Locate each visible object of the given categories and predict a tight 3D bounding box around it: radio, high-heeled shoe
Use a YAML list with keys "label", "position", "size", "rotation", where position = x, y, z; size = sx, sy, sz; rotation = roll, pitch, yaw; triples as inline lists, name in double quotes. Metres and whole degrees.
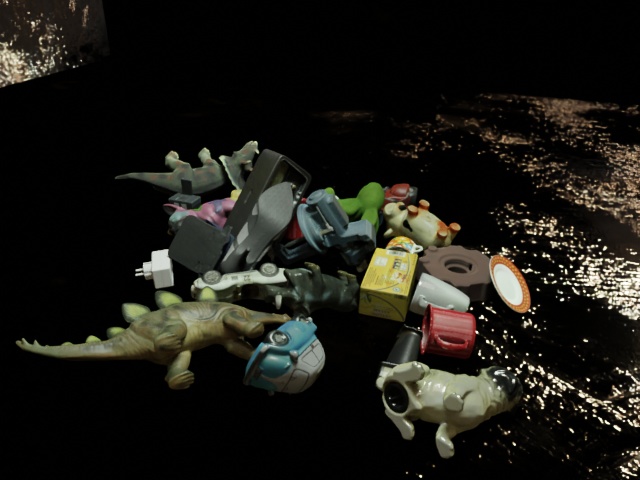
- label: "radio"
  position: [-0.121, -0.081, 1.249]
  size: [0.073, 0.229, 0.131]
  rotation: [29, 1, 40]
- label: "high-heeled shoe"
  position: [-0.137, -0.013, 1.177]
  size: [0.086, 0.145, 0.249]
  rotation: [35, 52, -6]

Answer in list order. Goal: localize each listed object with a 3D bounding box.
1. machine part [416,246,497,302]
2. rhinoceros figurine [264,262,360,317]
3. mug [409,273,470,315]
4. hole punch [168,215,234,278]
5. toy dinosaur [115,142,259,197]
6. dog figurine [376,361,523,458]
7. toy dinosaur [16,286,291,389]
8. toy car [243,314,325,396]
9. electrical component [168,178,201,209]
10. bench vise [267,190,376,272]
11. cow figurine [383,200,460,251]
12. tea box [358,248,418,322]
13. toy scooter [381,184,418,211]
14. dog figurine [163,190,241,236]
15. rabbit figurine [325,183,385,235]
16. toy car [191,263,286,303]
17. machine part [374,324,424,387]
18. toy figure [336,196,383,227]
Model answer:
- label: "machine part"
  position: [0.301, 0.072, 1.176]
  size: [0.179, 0.056, 0.179]
  rotation: [2, 29, -1]
- label: "rhinoceros figurine"
  position: [-0.016, 0.101, 1.062]
  size: [0.190, 0.112, 0.073]
  rotation: [7, 4, -18]
- label: "mug"
  position: [0.236, 0.120, 1.050]
  size: [0.107, 0.080, 0.109]
  rotation: [19, 7, 10]
- label: "hole punch"
  position: [-0.253, 0.016, 1.187]
  size: [0.116, 0.142, 0.092]
  rotation: [30, 0, 12]
- label: "toy dinosaur"
  position: [-0.362, -0.177, 1.552]
  size: [0.405, 0.131, 0.192]
  rotation: [-20, 34, -23]
- label: "dog figurine"
  position: [0.206, 0.235, 0.847]
  size: [0.190, 0.121, 0.173]
  rotation: [-8, 32, -45]
- label: "toy dinosaur"
  position: [-0.260, 0.165, 0.936]
  size: [0.471, 0.105, 0.199]
  rotation: [-4, 20, -29]
- label: "toy car"
  position: [-0.046, 0.200, 0.892]
  size: [0.103, 0.109, 0.161]
  rotation: [39, 29, 15]
- label: "electrical component"
  position: [-0.347, -0.095, 1.388]
  size: [0.075, 0.119, 0.048]
  rotation: [13, 30, 14]
- label: "bench vise"
  position: [-0.003, 0.003, 1.201]
  size: [0.241, 0.223, 0.129]
  rotation: [-24, 40, 20]
- label: "cow figurine"
  position: [0.234, -0.029, 1.314]
  size: [0.085, 0.127, 0.195]
  rotation: [-24, 52, -38]
- label: "tea box"
  position: [0.145, 0.090, 1.122]
  size: [0.098, 0.068, 0.170]
  rotation: [10, 30, 15]
- label: "toy scooter"
  position: [0.195, -0.102, 1.475]
  size: [0.135, 0.075, 0.184]
  rotation: [9, 33, 11]
- label: "dog figurine"
  position: [-0.274, -0.058, 1.340]
  size: [0.219, 0.108, 0.192]
  rotation: [2, 29, 6]
- label: "rabbit figurine"
  position: [0.088, -0.076, 1.332]
  size: [0.170, 0.121, 0.159]
  rotation: [-27, 64, 2]
- label: "toy car"
  position: [-0.159, 0.094, 1.089]
  size: [0.202, 0.073, 0.056]
  rotation: [-7, 52, -16]
- label: "machine part"
  position: [0.145, 0.207, 0.933]
  size: [0.084, 0.039, 0.139]
  rotation: [3, 36, 20]
- label: "toy figure"
  position: [0.091, -0.074, 1.428]
  size: [0.155, 0.064, 0.058]
  rotation: [18, 45, 26]
